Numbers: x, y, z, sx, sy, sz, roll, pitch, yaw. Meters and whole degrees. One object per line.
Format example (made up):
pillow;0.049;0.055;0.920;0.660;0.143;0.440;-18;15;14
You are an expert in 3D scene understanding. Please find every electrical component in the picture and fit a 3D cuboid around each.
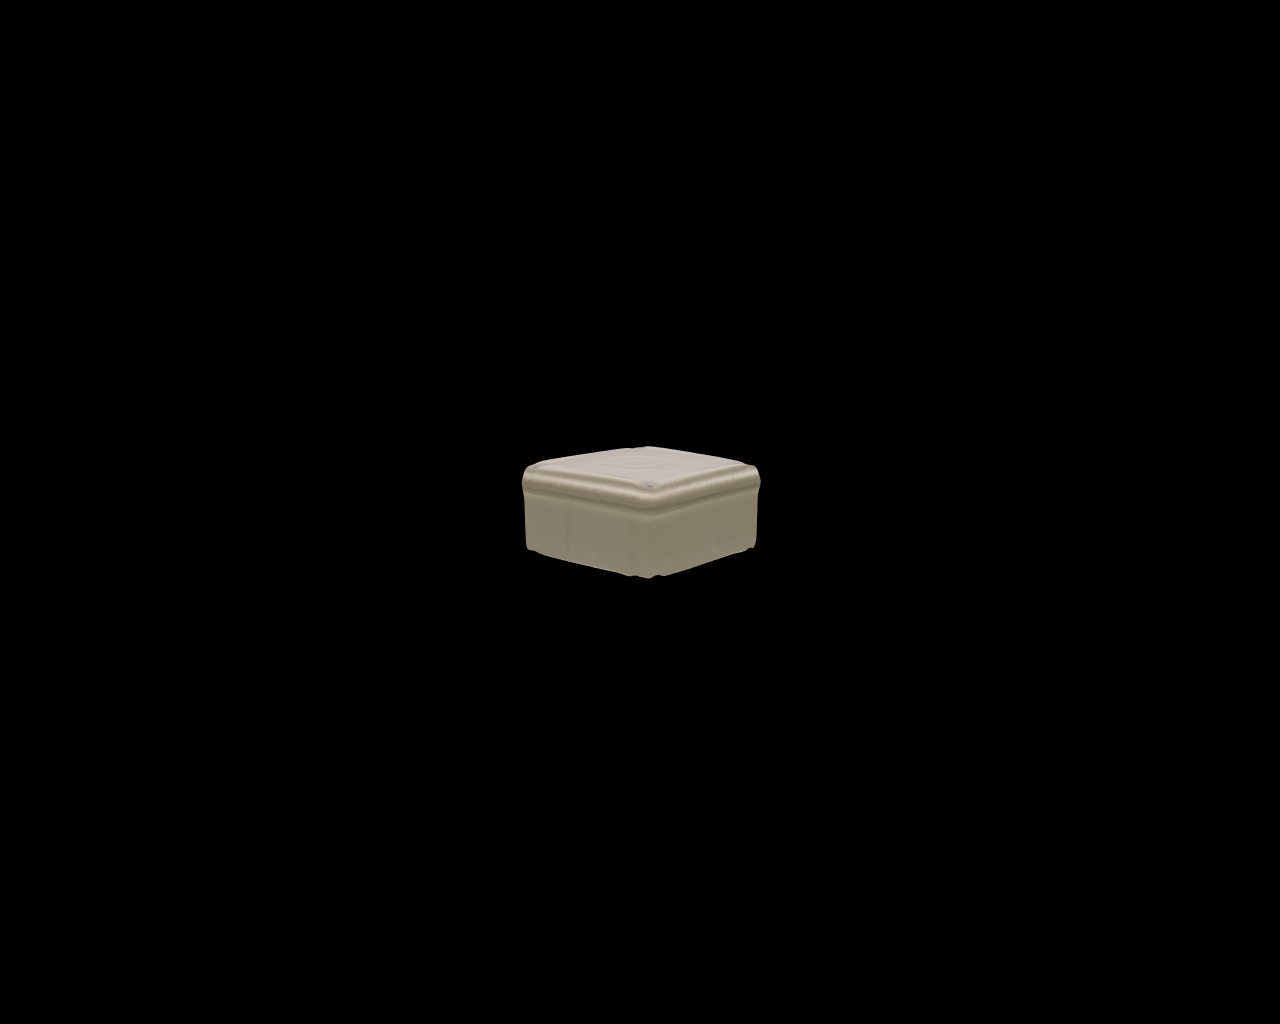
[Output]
electrical component;0.001;-0.003;0.650;0.109;0.056;0.109;11;17;42
